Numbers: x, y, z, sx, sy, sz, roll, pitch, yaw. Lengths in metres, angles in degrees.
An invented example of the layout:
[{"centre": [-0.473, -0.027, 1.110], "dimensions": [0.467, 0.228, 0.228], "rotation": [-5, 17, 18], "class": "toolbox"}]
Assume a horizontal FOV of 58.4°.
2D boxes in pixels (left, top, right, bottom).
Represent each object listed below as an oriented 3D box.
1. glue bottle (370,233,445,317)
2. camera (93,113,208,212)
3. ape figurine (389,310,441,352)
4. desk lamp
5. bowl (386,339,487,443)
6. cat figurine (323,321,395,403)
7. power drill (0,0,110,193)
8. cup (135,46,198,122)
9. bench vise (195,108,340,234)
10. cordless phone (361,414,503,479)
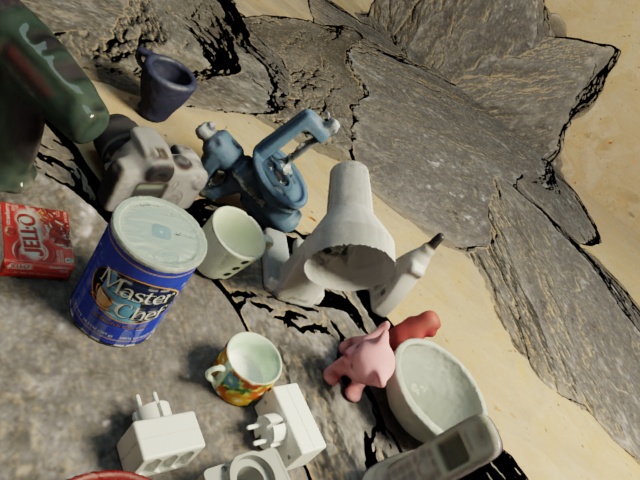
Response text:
[{"centre": [0.144, 0.049, 0.933], "dimensions": [0.037, 0.173, 0.078], "rotation": [28, 34, -17], "class": "glue bottle"}, {"centre": [-0.247, -0.118, 0.806], "dimensions": [0.144, 0.100, 0.136], "rotation": [-7, 55, -50], "class": "camera"}, {"centre": [0.154, 0.147, 0.900], "dimensions": [0.076, 0.092, 0.078], "rotation": [29, 34, -17], "class": "ape figurine"}, {"centre": [0.007, 0.003, 0.812], "dimensions": [0.118, 0.213, 0.203], "rotation": [20, 37, -28], "class": "desk lamp"}, {"centre": [0.152, 0.228, 0.814], "dimensions": [0.168, 0.074, 0.167], "rotation": [27, 34, -20], "class": "bowl"}, {"centre": [0.067, 0.157, 0.774], "dimensions": [0.067, 0.117, 0.128], "rotation": [39, 32, -1], "class": "cat figurine"}, {"centre": [-0.356, -0.167, 0.653], "dimensions": [0.229, 0.208, 0.076], "rotation": [39, 32, -1], "class": "power drill"}, {"centre": [-0.273, -0.253, 0.951], "dimensions": [0.118, 0.095, 0.092], "rotation": [41, 32, 3], "class": "cup"}, {"centre": [-0.083, -0.124, 0.870], "dimensions": [0.208, 0.219, 0.121], "rotation": [22, 36, -26], "class": "bench vise"}, {"centre": [0.137, 0.286, 0.624], "dimensions": [0.094, 0.185, 0.147], "rotation": [12, 41, -37], "class": "cordless phone"}]
